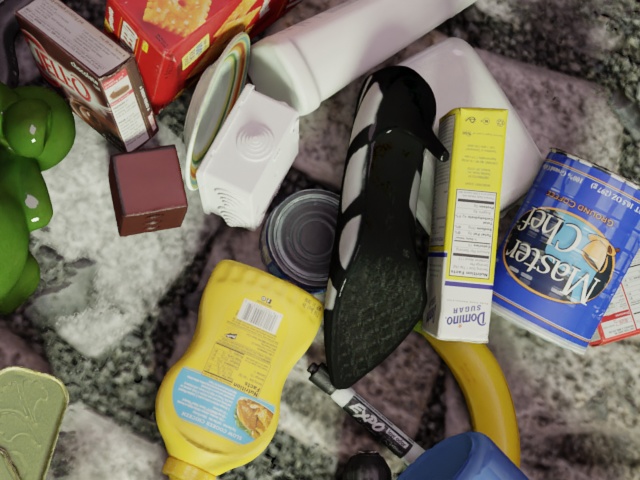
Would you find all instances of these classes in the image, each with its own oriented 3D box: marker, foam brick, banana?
[{"bbox_3d":[0.037,0.143,0.874,0.121,0.020,0.020,41,72,-1],"label":"marker"},{"bbox_3d":[-0.137,-0.038,0.846,0.053,0.078,0.051,-11,81,-13],"label":"foam brick"},{"bbox_3d":[0.129,0.147,0.888,0.069,0.037,0.198,-21,80,5],"label":"banana"}]

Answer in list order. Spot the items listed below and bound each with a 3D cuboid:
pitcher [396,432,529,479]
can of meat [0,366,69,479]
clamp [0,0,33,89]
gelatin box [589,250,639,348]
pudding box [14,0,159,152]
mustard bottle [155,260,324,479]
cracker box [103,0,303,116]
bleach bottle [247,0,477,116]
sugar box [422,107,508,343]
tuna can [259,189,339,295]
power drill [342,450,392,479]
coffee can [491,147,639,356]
[{"bbox_3d":[0.154,0.268,0.788,0.144,0.149,0.243,-43,97,-21],"label":"pitcher"},{"bbox_3d":[-0.222,0.149,0.780,0.057,0.084,0.102,16,74,-9],"label":"can of meat"},{"bbox_3d":[-0.293,-0.169,0.862,0.164,0.036,0.210,17,78,0],"label":"clamp"},{"bbox_3d":[0.261,0.043,0.942,0.073,0.030,0.089,-14,81,-17],"label":"gelatin box"},{"bbox_3d":[-0.181,-0.129,0.830,0.114,0.090,0.039,36,67,27],"label":"pudding box"},{"bbox_3d":[-0.074,0.118,0.834,0.096,0.058,0.191,25,73,-5],"label":"mustard bottle"},{"bbox_3d":[-0.072,-0.201,0.853,0.213,0.164,0.072,-41,90,-18],"label":"cracker box"},{"bbox_3d":[0.061,-0.192,0.913,0.250,0.103,0.068,-32,107,-17],"label":"bleach bottle"},{"bbox_3d":[0.112,-0.011,0.832,0.048,0.093,0.176,3,90,-2],"label":"sugar box"},{"bbox_3d":[-0.006,0.001,0.889,0.086,0.034,0.086,3,77,-13],"label":"tuna can"},{"bbox_3d":[-0.028,0.254,0.814,0.187,0.057,0.184,3,73,-11],"label":"power drill"},{"bbox_3d":[0.202,0.009,0.875,0.102,0.103,0.140,26,95,-6],"label":"coffee can"}]
